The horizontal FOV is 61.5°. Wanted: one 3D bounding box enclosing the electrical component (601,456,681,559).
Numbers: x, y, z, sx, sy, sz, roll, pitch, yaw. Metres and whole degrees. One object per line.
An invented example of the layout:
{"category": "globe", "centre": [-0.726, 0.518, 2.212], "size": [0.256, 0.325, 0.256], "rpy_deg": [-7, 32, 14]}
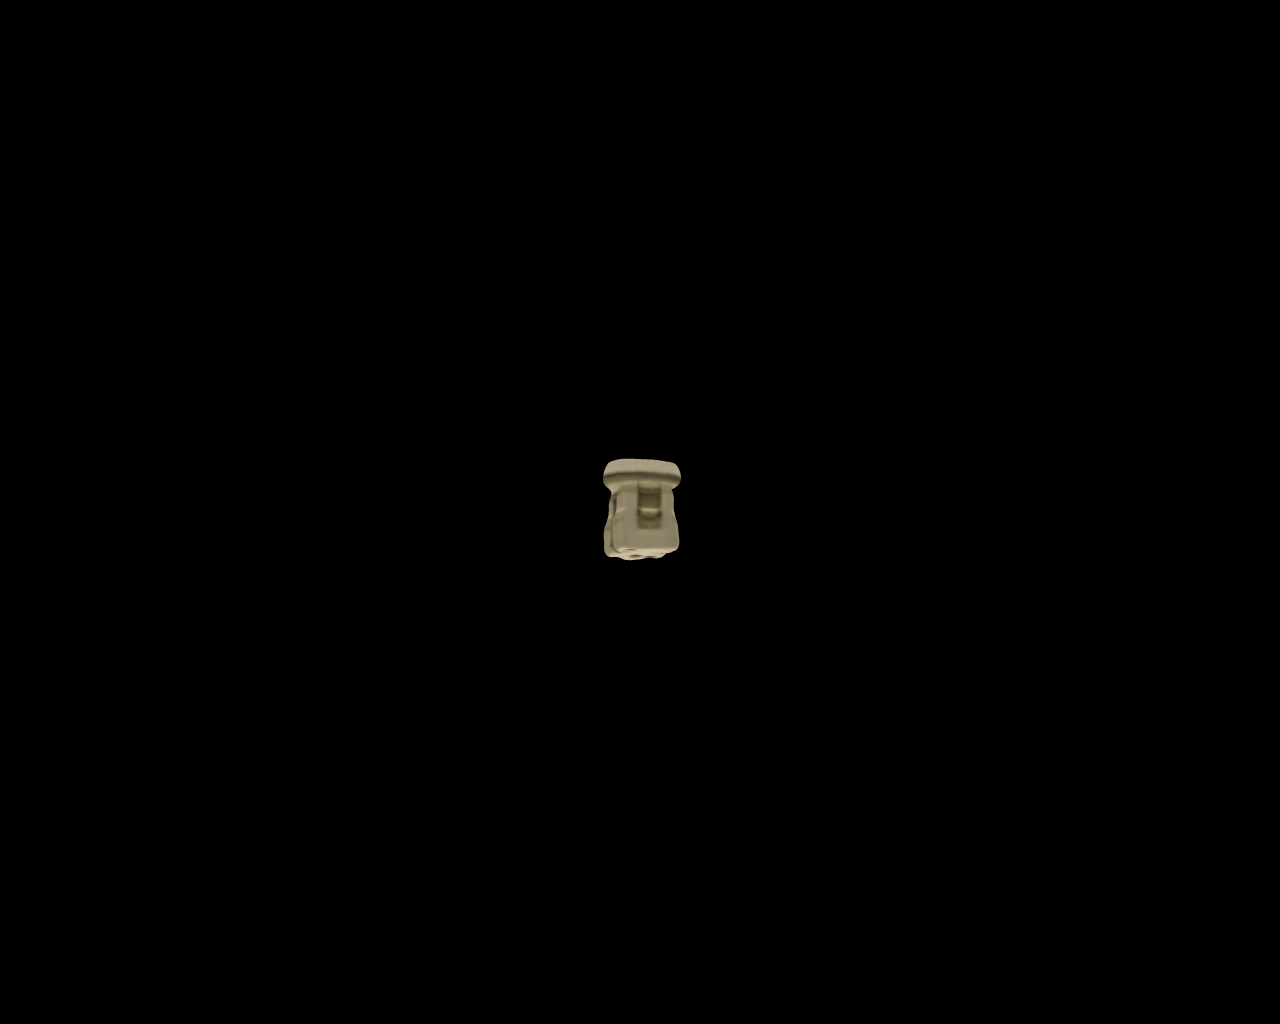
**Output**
{"category": "electrical component", "centre": [0.001, -0.003, 0.650], "size": [0.048, 0.055, 0.066], "rpy_deg": [3, -10, -15]}
